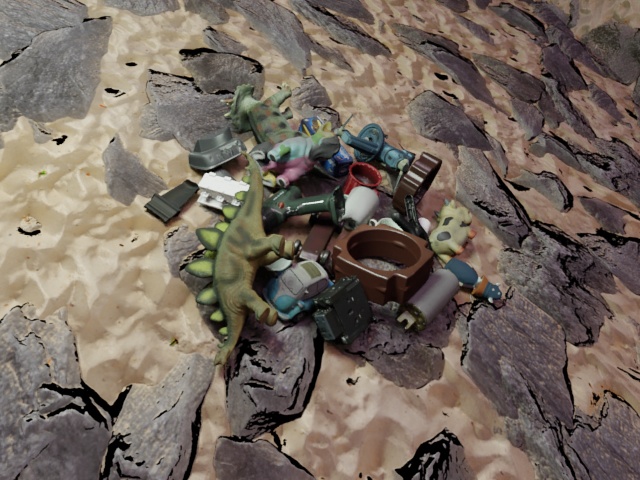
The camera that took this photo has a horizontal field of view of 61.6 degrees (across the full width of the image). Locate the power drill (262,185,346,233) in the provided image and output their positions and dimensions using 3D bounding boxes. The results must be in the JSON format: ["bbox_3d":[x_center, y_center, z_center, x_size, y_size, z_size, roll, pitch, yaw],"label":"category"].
[{"bbox_3d":[-0.050,-0.064,1.260,0.207,0.085,0.232,-9,25,21],"label":"power drill"}]

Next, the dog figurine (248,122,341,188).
[{"bbox_3d":[-0.054,-0.224,1.378,0.219,0.108,0.192,-34,28,-29],"label":"dog figurine"}]

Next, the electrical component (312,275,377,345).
[{"bbox_3d":[0.047,0.153,1.128,0.134,0.058,0.114,-35,102,-42],"label":"electrical component"}]

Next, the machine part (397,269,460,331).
[{"bbox_3d":[0.256,0.137,1.253,0.079,0.079,0.243,41,46,17],"label":"machine part"}]

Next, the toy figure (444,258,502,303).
[{"bbox_3d":[0.387,0.103,1.355,0.154,0.064,0.058,34,7,3],"label":"toy figure"}]

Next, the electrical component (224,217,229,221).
[{"bbox_3d":[-0.195,-0.043,1.270,0.094,0.021,0.063,-28,63,-39],"label":"electrical component"}]

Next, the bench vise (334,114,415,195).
[{"bbox_3d":[0.148,-0.261,1.536,0.240,0.128,0.224,15,34,-35],"label":"bench vise"}]

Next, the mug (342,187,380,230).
[{"bbox_3d":[0.087,-0.079,1.387,0.110,0.080,0.107,20,50,10],"label":"mug"}]

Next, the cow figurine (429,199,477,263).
[{"bbox_3d":[0.352,-0.030,1.451,0.127,0.085,0.195,40,47,7],"label":"cow figurine"}]

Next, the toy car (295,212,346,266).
[{"bbox_3d":[-0.003,-0.004,1.292,0.089,0.053,0.202,21,40,3],"label":"toy car"}]

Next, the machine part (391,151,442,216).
[{"bbox_3d":[0.262,-0.153,1.466,0.056,0.179,0.179,34,45,14],"label":"machine part"}]

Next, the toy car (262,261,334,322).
[{"bbox_3d":[-0.035,0.096,1.151,0.161,0.102,0.109,-22,61,-34],"label":"toy car"}]

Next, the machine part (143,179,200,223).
[{"bbox_3d":[-0.338,-0.096,1.249,0.084,0.039,0.139,31,46,14],"label":"machine part"}]

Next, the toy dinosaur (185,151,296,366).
[{"bbox_3d":[-0.158,0.022,1.091,0.199,0.105,0.471,6,65,13],"label":"toy dinosaur"}]

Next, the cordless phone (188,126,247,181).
[{"bbox_3d":[-0.227,-0.185,1.365,0.184,0.088,0.146,47,47,7],"label":"cordless phone"}]

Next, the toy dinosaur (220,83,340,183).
[{"bbox_3d":[-0.120,-0.291,1.477,0.192,0.131,0.405,-28,71,-20],"label":"toy dinosaur"}]

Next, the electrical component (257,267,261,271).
[{"bbox_3d":[-0.181,0.038,1.181,0.119,0.047,0.075,41,47,15],"label":"electrical component"}]

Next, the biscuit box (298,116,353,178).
[{"bbox_3d":[0.014,-0.267,1.540,0.059,0.062,0.203,-18,58,-33],"label":"biscuit box"}]

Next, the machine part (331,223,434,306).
[{"bbox_3d":[0.143,0.053,1.240,0.202,0.087,0.201,22,37,29],"label":"machine part"}]
